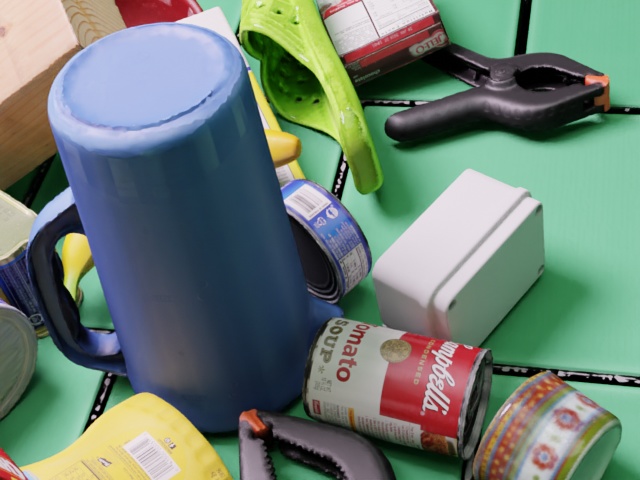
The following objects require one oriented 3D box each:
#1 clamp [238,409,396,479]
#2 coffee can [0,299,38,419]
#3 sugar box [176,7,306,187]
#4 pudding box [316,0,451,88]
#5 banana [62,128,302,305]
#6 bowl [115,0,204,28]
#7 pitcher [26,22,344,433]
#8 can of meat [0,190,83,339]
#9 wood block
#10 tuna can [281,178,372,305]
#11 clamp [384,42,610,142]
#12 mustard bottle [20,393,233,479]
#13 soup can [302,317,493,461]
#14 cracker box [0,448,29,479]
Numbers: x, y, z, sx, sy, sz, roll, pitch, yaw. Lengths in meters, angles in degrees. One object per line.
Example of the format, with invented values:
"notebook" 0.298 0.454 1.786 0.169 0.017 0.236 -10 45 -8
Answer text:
"clamp" 0.013 0.178 0.605 0.164 0.036 0.210 -41 56 -21
"coffee can" -0.274 0.059 0.717 0.140 0.103 0.102 29 60 31
"sugar box" -0.083 -0.086 0.812 0.093 0.048 0.176 -22 67 -9
"pudding box" 0.049 -0.182 0.889 0.090 0.039 0.113 -23 41 5
"banana" -0.108 -0.031 0.749 0.198 0.037 0.070 -35 72 1
"bowl" -0.168 -0.146 0.888 0.162 0.055 0.162 1 68 -2
"pitcher" -0.088 -0.002 0.641 0.145 0.243 0.149 30 58 32
"can of meat" -0.228 0.011 0.763 0.102 0.084 0.057 28 60 30
"wood block" -0.244 -0.106 0.797 0.206 0.090 0.091 -32 68 17
"tuna can" -0.005 0.001 0.729 0.033 0.086 0.086 -39 54 -24
"clamp" 0.140 -0.125 0.844 0.171 0.039 0.120 0 53 12
"mustard bottle" -0.145 0.165 0.594 0.191 0.058 0.096 -28 61 -38
"soup can" 0.048 0.089 0.654 0.102 0.068 0.068 11 52 20
"cracker box" -0.267 0.131 0.559 0.214 0.072 0.164 32 80 41
